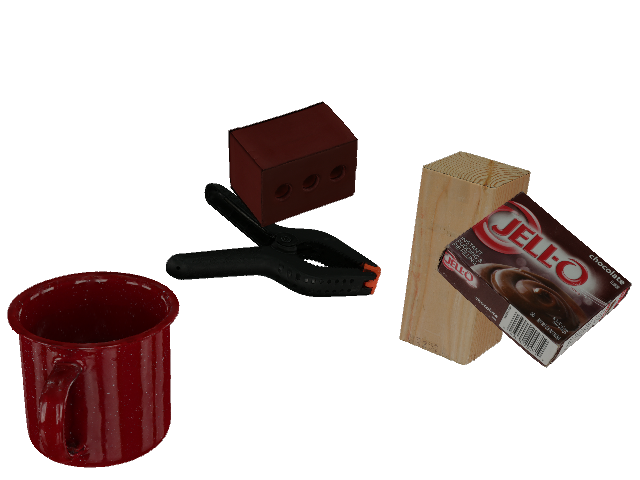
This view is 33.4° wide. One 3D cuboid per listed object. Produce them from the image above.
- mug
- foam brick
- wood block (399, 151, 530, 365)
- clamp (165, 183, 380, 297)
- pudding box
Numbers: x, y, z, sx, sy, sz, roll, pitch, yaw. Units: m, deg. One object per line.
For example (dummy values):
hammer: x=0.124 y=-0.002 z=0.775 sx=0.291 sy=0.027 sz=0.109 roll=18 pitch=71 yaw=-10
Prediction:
mug: x=-0.127 y=0.078 z=0.591 sx=0.093 sy=0.081 sz=0.117 roll=4 pitch=23 yaw=5
foam brick: x=-0.019 y=-0.054 z=0.745 sx=0.078 sy=0.053 sz=0.051 roll=-21 pitch=46 yaw=-23
wood block: x=0.158 y=0.018 z=1.177 sx=0.090 sy=0.206 sz=0.090 roll=20 pitch=26 yaw=31
clamp: x=-0.046 y=0.017 z=1.072 sx=0.210 sy=0.036 sz=0.164 roll=20 pitch=34 yaw=6
pudding box: x=0.158 y=0.027 z=0.792 sx=0.089 sy=0.113 sz=0.039 roll=-34 pitch=-22 yaw=-29
